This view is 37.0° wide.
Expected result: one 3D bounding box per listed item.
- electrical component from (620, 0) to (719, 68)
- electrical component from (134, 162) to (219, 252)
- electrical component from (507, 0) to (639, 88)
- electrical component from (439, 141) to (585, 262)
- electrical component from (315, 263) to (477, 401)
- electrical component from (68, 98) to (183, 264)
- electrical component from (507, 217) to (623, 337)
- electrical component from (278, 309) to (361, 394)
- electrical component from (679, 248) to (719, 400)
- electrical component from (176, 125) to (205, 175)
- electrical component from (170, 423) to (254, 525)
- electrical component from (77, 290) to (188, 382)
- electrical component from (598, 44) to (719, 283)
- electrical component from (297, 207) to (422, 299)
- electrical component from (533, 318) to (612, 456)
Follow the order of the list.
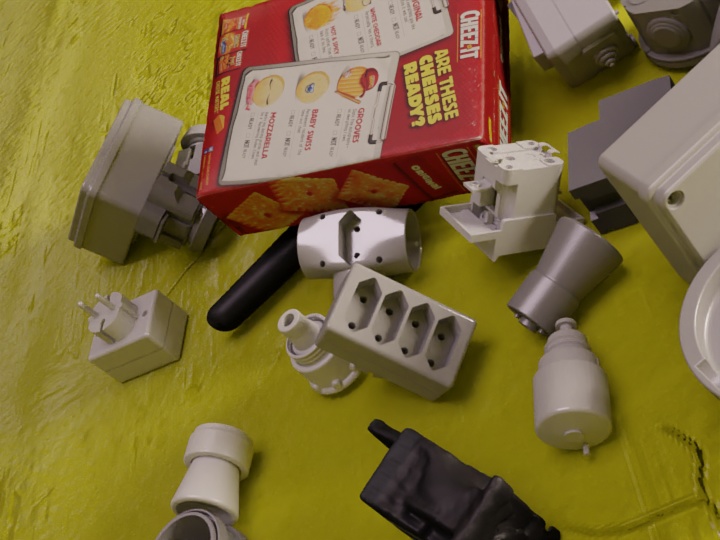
[{"bbox_3d":[0.213,-0.175,0.696,0.080,0.051,0.080,-25,42,25],"label":"electrical component"},{"bbox_3d":[-0.147,-0.050,0.896,0.078,0.057,0.058,-72,9,-51],"label":"electrical component"},{"bbox_3d":[0.142,-0.170,0.732,0.061,0.062,0.096,-32,66,18],"label":"electrical component"},{"bbox_3d":[0.096,-0.045,0.665,0.081,0.063,0.042,-9,33,-22],"label":"electrical component"},{"bbox_3d":[0.017,0.045,0.668,0.075,0.083,0.047,123,172,-65],"label":"electrical component"},{"bbox_3d":[-0.209,-0.078,0.960,0.108,0.056,0.108,130,161,-58],"label":"electrical component"},{"bbox_3d":[0.117,0.007,0.629,0.065,0.044,0.044,-53,38,-2],"label":"electrical component"},{"bbox_3d":[-0.029,0.049,0.707,0.048,0.062,0.048,-25,42,25],"label":"electrical component"},{"bbox_3d":[0.212,0.032,0.500,0.108,0.060,0.108,-25,42,25],"label":"electrical component"},{"bbox_3d":[-0.139,-0.095,0.956,0.066,0.048,0.055,-13,55,35],"label":"electrical component"},{"bbox_3d":[-0.096,0.135,0.707,0.045,0.045,0.055,-16,46,32],"label":"electrical component"},{"bbox_3d":[-0.188,0.043,0.850,0.066,0.077,0.047,-23,44,27],"label":"electrical component"},{"bbox_3d":[0.197,-0.050,0.551,0.109,0.109,0.056,-43,35,3],"label":"electrical component"},{"bbox_3d":[0.000,0.000,0.735,0.077,0.043,0.079,-4,78,18],"label":"electrical component"},{"bbox_3d":[0.114,0.060,0.583,0.040,0.040,0.078,-22,43,28],"label":"electrical component"}]
